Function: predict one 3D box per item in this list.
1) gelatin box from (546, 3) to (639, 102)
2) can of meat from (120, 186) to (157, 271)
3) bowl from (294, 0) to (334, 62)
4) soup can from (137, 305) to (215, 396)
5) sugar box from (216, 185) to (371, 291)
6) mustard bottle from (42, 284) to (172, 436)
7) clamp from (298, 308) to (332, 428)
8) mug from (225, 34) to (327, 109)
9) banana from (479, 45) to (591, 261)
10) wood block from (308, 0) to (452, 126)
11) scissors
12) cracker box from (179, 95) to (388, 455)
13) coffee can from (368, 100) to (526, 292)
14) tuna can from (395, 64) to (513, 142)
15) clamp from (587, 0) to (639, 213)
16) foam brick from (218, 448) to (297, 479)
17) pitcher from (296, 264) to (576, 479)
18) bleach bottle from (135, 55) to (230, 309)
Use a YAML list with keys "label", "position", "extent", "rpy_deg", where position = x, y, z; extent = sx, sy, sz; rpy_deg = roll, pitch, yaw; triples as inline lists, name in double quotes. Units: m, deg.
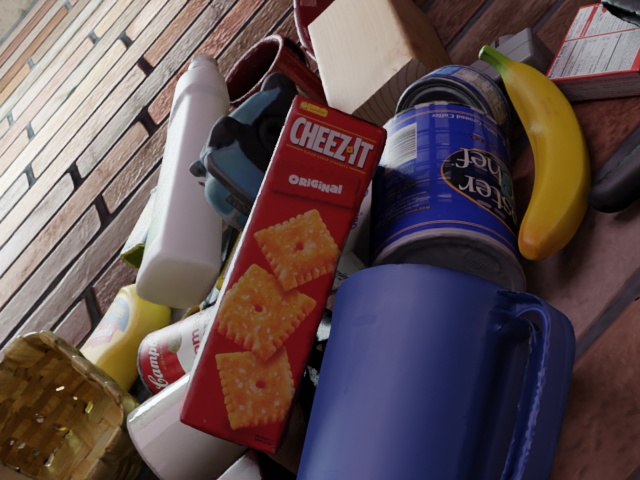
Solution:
- label: "gelatin box"
  position: [0.214, -0.138, 0.769]
  extent: [0.089, 0.030, 0.073]
  rpy_deg: [1, 59, 54]
- label: "can of meat"
  position: [-0.162, -0.011, 1.122]
  extent: [0.102, 0.057, 0.084]
  rpy_deg: [-22, 40, 63]
- label: "bowl"
  position: [0.037, -0.257, 1.096]
  extent: [0.162, 0.055, 0.162]
  rpy_deg: [-3, 86, 56]
- label: "soup can"
  position: [-0.097, 0.095, 0.905]
  extent: [0.102, 0.068, 0.068]
  rpy_deg: [-25, 37, 38]
- label: "sugar box"
  position: [-0.006, 0.001, 0.908]
  extent: [0.177, 0.048, 0.093]
  rpy_deg: [-13, 45, 45]
- label: "mustard bottle"
  position: [-0.198, 0.106, 1.048]
  extent: [0.191, 0.058, 0.096]
  rpy_deg: [-58, 23, -14]
- label: "clamp"
  position: [-0.006, 0.098, 0.802]
  extent: [0.172, 0.039, 0.120]
  rpy_deg: [-6, 47, 58]
- label: "mug"
  position: [-0.041, -0.160, 1.108]
  extent: [0.093, 0.081, 0.117]
  rpy_deg: [-24, 39, 41]
- label: "banana"
  position: [0.152, -0.057, 0.730]
  extent: [0.037, 0.069, 0.198]
  rpy_deg: [105, 166, -47]
- label: "wood block"
  position: [0.060, -0.149, 0.942]
  extent: [0.091, 0.090, 0.206]
  rpy_deg: [-40, 30, 19]
- label: "scissors"
  position: [-0.087, 0.035, 1.016]
  extent: [0.096, 0.016, 0.201]
  rpy_deg: [-8, 50, 49]
- label: "cracker box"
  position: [-0.026, 0.028, 0.723]
  extent: [0.164, 0.072, 0.213]
  rpy_deg: [131, 159, -82]
- label: "coffee can"
  position: [0.084, -0.014, 0.733]
  extent: [0.103, 0.102, 0.140]
  rpy_deg: [-33, 33, 30]
- label: "tuna can"
  position: [0.100, -0.088, 0.811]
  extent: [0.086, 0.086, 0.033]
  rpy_deg: [-23, 7, 41]
- label: "clamp"
  position: [0.254, -0.097, 0.644]
  extent: [0.210, 0.036, 0.164]
  rpy_deg: [-3, 67, 45]
- label: "foam brick"
  position: [-0.030, 0.184, 0.693]
  extent: [0.051, 0.078, 0.053]
  rpy_deg: [-42, 29, 12]
- label: "pitcher"
  position: [0.051, 0.141, 0.577]
  extent: [0.145, 0.149, 0.242]
  rpy_deg: [8, 59, 14]
- label: "bleach bottle"
  position: [-0.124, -0.067, 1.025]
  extent: [0.103, 0.068, 0.251]
  rpy_deg: [128, 150, -54]
